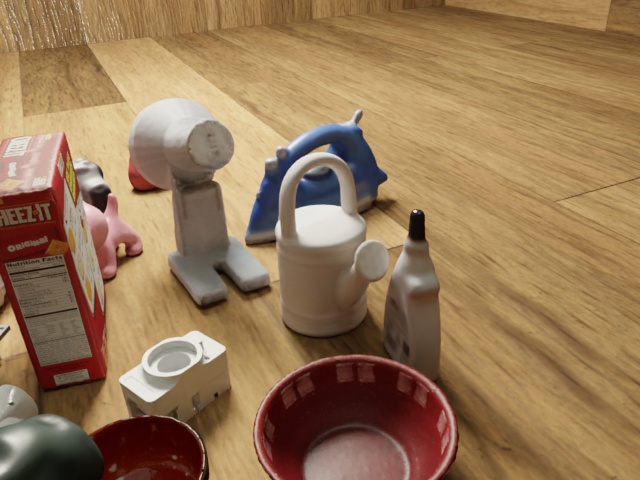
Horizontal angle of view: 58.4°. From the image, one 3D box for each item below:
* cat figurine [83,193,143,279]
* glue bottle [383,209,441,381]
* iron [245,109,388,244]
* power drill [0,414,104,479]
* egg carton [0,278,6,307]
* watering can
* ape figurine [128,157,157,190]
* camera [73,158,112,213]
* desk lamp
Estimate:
[{"bbox_3d":[-0.294,-0.014,0.745,0.067,0.118,0.128,5,30,12],"label":"cat figurine"},{"bbox_3d":[0.090,0.050,0.545,0.037,0.173,0.078,-11,30,-14],"label":"glue bottle"},{"bbox_3d":[-0.014,-0.101,0.856,0.118,0.141,0.259,24,39,39],"label":"iron"},{"bbox_3d":[-0.182,0.202,0.255,0.075,0.209,0.230,9,31,20],"label":"power drill"},{"bbox_3d":[-0.432,0.032,0.722,0.107,0.069,0.150,-7,30,-9],"label":"egg carton"},{"bbox_3d":[0.007,0.001,0.617,0.172,0.194,0.101,16,34,30],"label":"watering can"},{"bbox_3d":[-0.300,-0.138,0.994,0.076,0.092,0.077,-25,36,-35],"label":"ape figurine"},{"bbox_3d":[-0.398,-0.065,0.860,0.142,0.101,0.137,23,38,38],"label":"camera"},{"bbox_3d":[-0.151,-0.063,0.723,0.118,0.214,0.202,-19,33,-26],"label":"desk lamp"}]
